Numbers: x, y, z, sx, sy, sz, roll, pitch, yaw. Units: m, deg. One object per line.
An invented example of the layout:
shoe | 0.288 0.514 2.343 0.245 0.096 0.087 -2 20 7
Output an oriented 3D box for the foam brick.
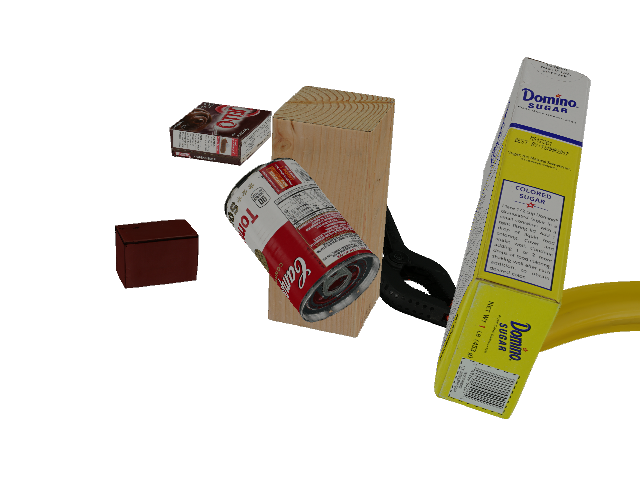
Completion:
foam brick | -0.170 0.013 1.105 0.078 0.051 0.053 -6 22 -20

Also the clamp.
clamp | 0.074 0.032 1.231 0.164 0.036 0.210 -19 49 -37

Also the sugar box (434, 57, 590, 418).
sugar box | 0.102 -0.006 0.553 0.048 0.176 0.093 18 -43 6

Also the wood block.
wood block | 0.009 -0.027 0.986 0.091 0.206 0.090 11 29 15

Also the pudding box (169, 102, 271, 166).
pudding box | -0.116 -0.128 1.263 0.090 0.039 0.113 8 27 13

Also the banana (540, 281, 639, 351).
banana | 0.223 0.058 0.778 0.197 0.037 0.069 2 34 -3

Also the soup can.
soup can | -0.014 -0.002 0.761 0.068 0.102 0.068 -31 -25 -16
